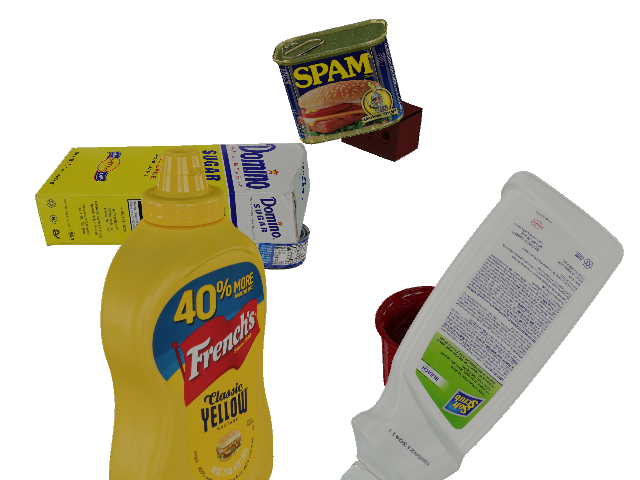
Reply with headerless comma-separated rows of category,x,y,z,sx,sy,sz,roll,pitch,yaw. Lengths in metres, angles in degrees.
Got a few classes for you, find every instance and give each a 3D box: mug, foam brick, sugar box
mug,0.099,0.094,0.984,0.093,0.081,0.117,2,38,8
foam brick,0.070,-0.132,1.221,0.078,0.053,0.051,23,35,30
sugar box,-0.099,-0.034,0.747,0.176,0.048,0.093,-3,26,6

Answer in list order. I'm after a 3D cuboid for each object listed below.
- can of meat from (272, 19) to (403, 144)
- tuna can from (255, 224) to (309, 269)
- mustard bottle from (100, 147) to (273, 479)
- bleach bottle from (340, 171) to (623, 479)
can of meat,0.018,-0.139,0.943,0.102,0.084,0.057,-11,29,10
tuna can,-0.056,0.000,1.132,0.086,0.034,0.086,8,20,-3
mustard bottle,-0.067,0.048,0.543,0.058,0.192,0.096,13,21,39
bleach bottle,0.098,0.076,0.746,0.102,0.250,0.068,39,-11,12
